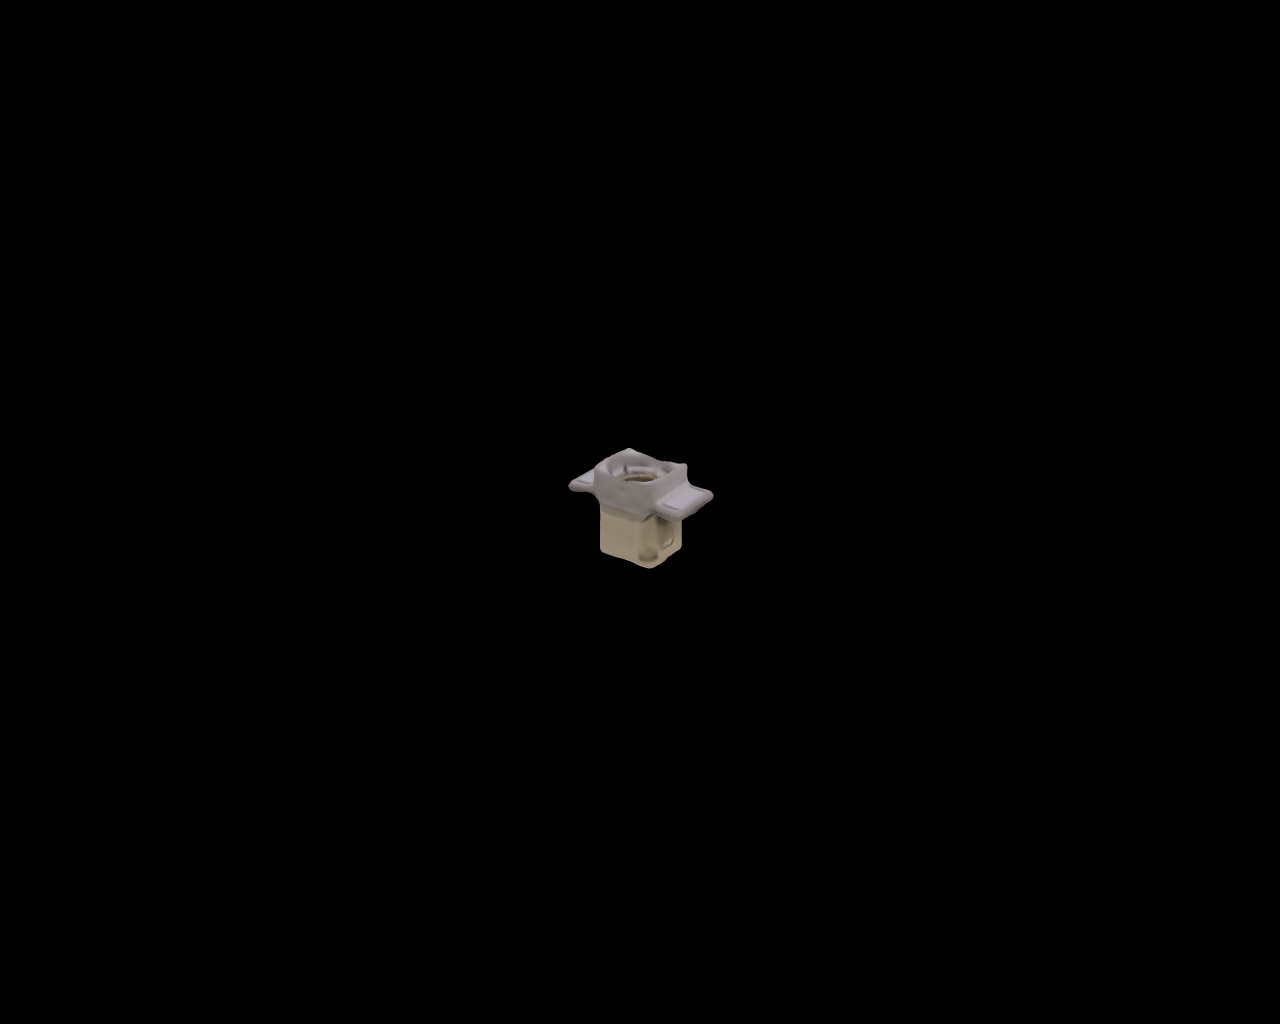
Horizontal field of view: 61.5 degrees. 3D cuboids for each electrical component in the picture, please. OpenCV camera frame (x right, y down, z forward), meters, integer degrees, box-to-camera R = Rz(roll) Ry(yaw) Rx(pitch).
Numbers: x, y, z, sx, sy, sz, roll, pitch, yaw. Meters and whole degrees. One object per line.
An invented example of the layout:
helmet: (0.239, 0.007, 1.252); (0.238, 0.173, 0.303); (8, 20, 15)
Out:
electrical component: (0.001, -0.003, 0.650); (0.081, 0.063, 0.042); (18, 32, 31)
